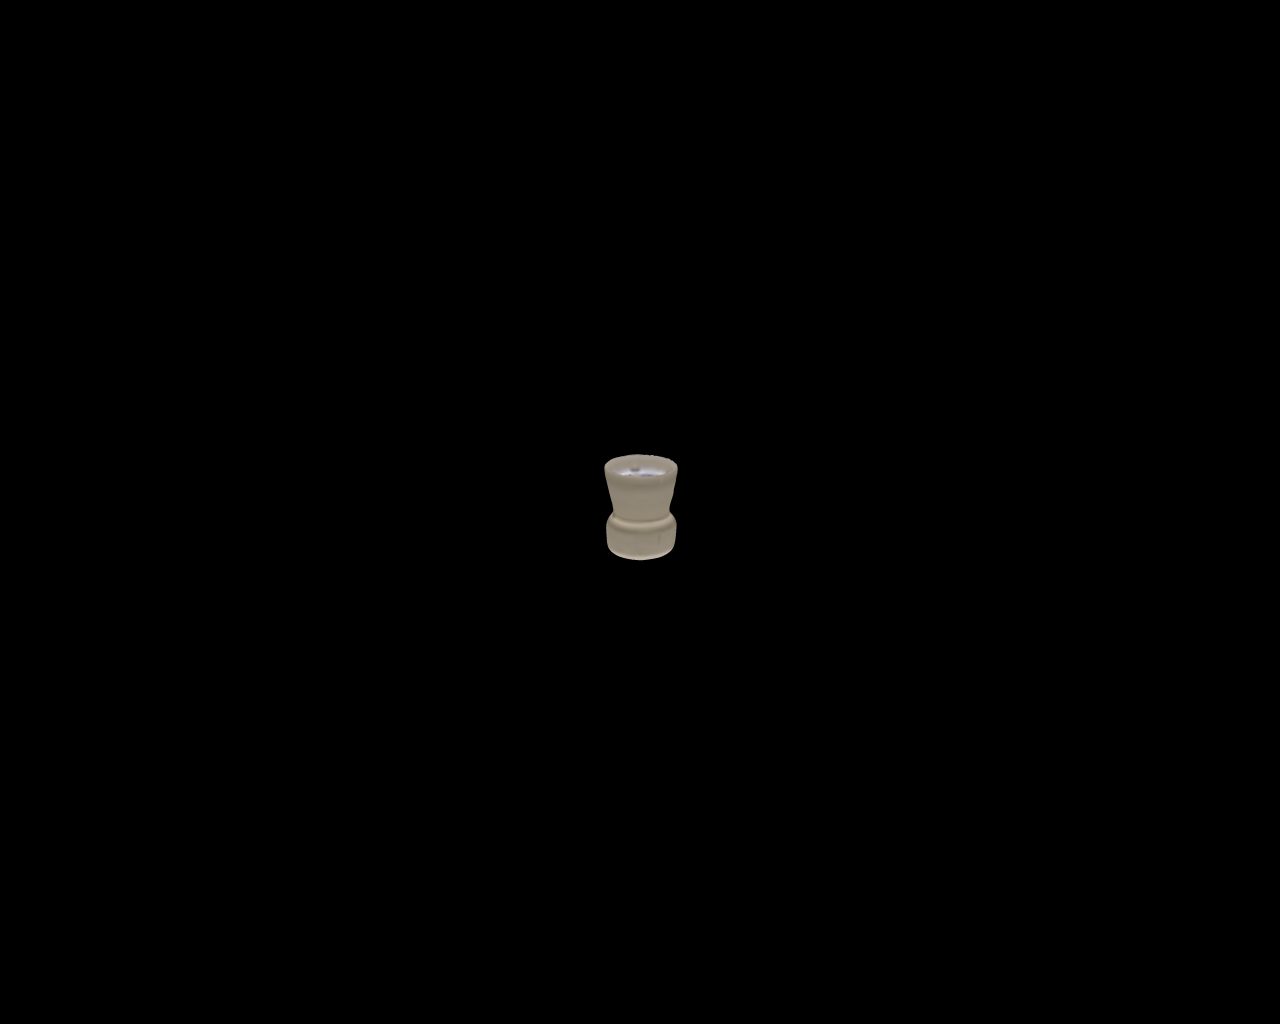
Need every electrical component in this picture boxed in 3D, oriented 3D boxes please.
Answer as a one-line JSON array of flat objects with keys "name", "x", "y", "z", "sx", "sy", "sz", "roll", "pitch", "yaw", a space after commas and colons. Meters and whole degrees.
[{"name": "electrical component", "x": 0.001, "y": -0.003, "z": 0.650, "sx": 0.045, "sy": 0.055, "sz": 0.045, "roll": 0, "pitch": 21, "yaw": 0}]
